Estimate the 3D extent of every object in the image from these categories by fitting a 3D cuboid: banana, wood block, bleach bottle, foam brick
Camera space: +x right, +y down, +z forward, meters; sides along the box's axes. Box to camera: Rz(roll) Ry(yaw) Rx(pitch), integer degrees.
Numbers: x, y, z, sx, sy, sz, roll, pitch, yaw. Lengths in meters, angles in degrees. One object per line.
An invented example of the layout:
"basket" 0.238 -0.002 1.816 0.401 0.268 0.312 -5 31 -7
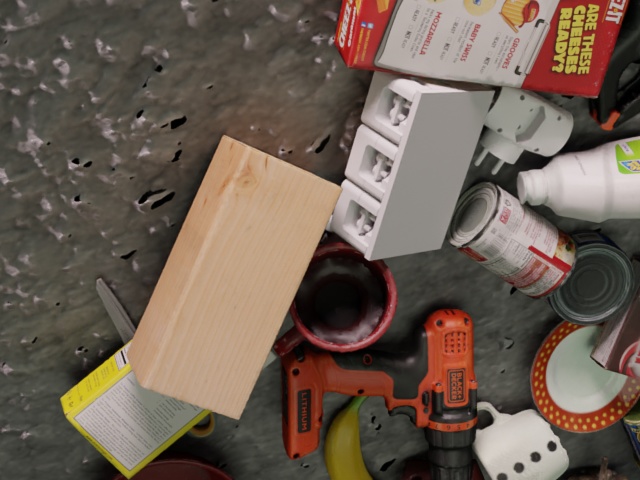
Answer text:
"banana" 0.048 0.242 1.085 0.069 0.037 0.198 -21 120 2
"wood block" -0.074 0.029 0.879 0.090 0.090 0.206 22 94 -21
"bleach bottle" 0.297 -0.059 0.934 0.250 0.102 0.068 -5 121 -3
"foam brick" 0.125 0.258 1.082 0.078 0.053 0.051 -8 130 25

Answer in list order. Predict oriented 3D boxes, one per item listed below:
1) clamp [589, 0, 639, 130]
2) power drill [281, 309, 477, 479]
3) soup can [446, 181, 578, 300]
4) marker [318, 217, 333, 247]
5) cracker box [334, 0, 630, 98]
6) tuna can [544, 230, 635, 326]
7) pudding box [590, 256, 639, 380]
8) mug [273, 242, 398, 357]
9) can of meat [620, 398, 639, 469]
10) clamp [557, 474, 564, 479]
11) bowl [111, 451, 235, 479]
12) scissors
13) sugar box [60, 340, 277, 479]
"clamp" 0.290 -0.169 0.900 0.120 0.039 0.172 12 123 -12
"power drill" 0.058 0.161 1.012 0.187 0.057 0.184 -4 101 -10
"soup can" 0.171 0.001 0.956 0.102 0.068 0.069 31 109 -24
"marker" -0.006 0.001 0.951 0.020 0.020 0.121 31 109 -24
"cracker box" 0.132 -0.208 0.831 0.213 0.072 0.164 4 119 -14
"tuna can" 0.250 0.036 1.002 0.086 0.034 0.086 -2 110 -6
"pudding box" 0.325 0.081 1.033 0.090 0.039 0.113 16 99 -19
"mug" 0.007 0.062 0.931 0.117 0.081 0.093 -41 85 -9
"can of meat" 0.364 0.186 1.102 0.102 0.057 0.084 -26 118 5
"clamp" 0.168 0.317 1.140 0.209 0.036 0.165 -4 118 -19
"bowl" -0.150 0.262 1.050 0.162 0.055 0.162 -4 120 -8
"scissors" -0.175 0.128 0.993 0.096 0.016 0.201 -35 119 9
"sugar box" -0.136 0.124 0.964 0.176 0.048 0.093 -40 118 -4
